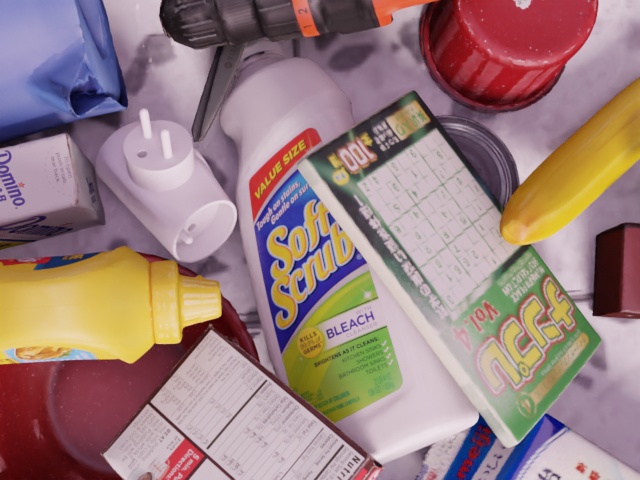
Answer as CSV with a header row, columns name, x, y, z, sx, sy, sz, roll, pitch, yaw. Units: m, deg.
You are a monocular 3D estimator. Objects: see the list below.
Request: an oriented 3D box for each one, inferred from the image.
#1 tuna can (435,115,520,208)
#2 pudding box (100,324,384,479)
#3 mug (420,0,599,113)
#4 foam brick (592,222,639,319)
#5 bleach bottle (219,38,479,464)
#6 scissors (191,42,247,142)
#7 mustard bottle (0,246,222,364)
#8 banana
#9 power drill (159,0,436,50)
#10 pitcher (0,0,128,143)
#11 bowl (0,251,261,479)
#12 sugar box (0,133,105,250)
name,x,y,z,sx,sy,sz,roll,pitch,yaw
tuna can,0.073,-0.029,0.625,0.086,0.034,0.086,0,84,-3
pudding box,-0.039,0.110,0.527,0.114,0.039,0.090,37,81,22
mug,0.119,-0.134,0.616,0.117,0.081,0.093,-35,87,-6
foam brick,0.204,0.021,0.618,0.078,0.053,0.051,4,82,-2
bleach bottle,-0.004,0.001,0.594,0.103,0.068,0.251,-28,73,23
scissors,-0.055,-0.150,0.614,0.096,0.016,0.201,28,65,10
mustard bottle,-0.144,0.034,0.517,0.191,0.096,0.058,-3,84,-6
banana,0.163,-0.055,0.611,0.197,0.070,0.037,-41,75,-18
power drill,-0.003,-0.196,0.589,0.184,0.057,0.187,-11,66,7
pitcher,-0.237,-0.105,0.579,0.243,0.149,0.145,-19,101,-2
bowl,-0.111,0.088,0.591,0.162,0.055,0.162,0,84,-3
sugar box,-0.211,-0.011,0.578,0.176,0.093,0.048,-11,85,-4
